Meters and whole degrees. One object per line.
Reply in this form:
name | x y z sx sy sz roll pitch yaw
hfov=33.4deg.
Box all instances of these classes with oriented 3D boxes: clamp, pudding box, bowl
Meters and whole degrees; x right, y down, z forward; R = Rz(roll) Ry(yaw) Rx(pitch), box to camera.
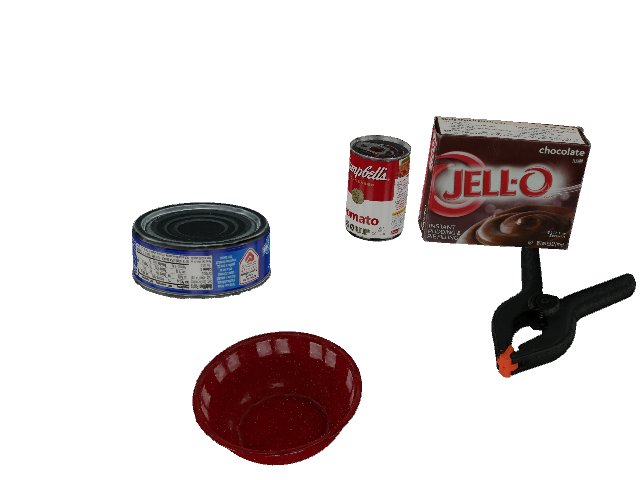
clamp | 0.213 0.062 1.045 0.171 0.039 0.120 -36 44 -29
pudding box | 0.134 -0.042 0.791 0.113 0.090 0.039 2 33 -3
bowl | -0.038 0.160 1.019 0.162 0.055 0.162 -5 37 3

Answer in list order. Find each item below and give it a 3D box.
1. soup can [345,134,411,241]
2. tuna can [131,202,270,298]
soup can | 0.063 -0.059 1.194 0.068 0.102 0.068 3 27 -2
tuna can | -0.073 0.004 0.657 0.086 0.034 0.086 1 20 -1
